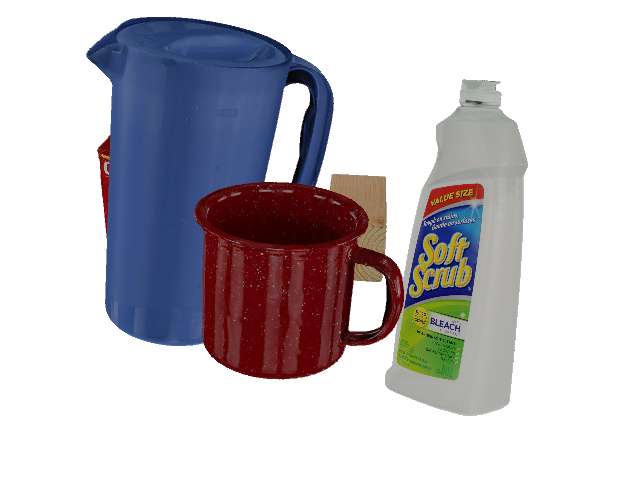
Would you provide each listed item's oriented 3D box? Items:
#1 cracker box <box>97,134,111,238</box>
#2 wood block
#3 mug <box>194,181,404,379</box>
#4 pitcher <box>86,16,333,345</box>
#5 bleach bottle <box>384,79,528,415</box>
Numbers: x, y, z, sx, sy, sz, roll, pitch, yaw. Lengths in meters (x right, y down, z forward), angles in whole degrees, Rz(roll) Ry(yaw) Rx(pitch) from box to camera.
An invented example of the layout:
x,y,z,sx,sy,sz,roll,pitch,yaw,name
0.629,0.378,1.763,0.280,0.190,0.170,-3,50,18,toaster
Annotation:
x,y,z,sx,sy,sz,roll,pitch,yaw,name
-0.165,-0.050,1.135,0.072,0.214,0.164,16,43,13,cracker box
0.055,-0.023,1.643,0.091,0.090,0.206,4,25,2,wood block
-0.012,0.024,0.579,0.117,0.081,0.093,11,24,14,mug
-0.094,-0.044,0.835,0.149,0.243,0.144,22,26,25,pitcher
0.108,0.002,0.828,0.067,0.251,0.103,-6,14,-42,bleach bottle
